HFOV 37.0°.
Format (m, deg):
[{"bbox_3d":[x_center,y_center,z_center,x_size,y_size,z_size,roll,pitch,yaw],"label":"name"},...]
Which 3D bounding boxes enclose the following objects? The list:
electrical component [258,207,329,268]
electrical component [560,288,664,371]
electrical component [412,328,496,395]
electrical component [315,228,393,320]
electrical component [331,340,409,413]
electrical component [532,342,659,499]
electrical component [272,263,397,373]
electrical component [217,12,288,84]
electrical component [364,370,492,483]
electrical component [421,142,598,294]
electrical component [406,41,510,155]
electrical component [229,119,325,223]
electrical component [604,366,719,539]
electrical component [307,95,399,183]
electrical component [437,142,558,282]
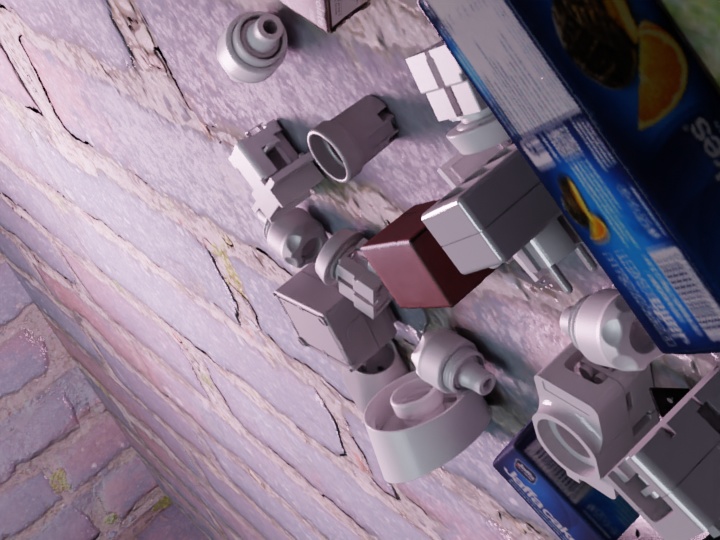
[{"bbox_3d":[-0.059,-0.033,0.888,0.062,0.043,0.043,39,157,33],"label":"electrical component"},{"bbox_3d":[0.136,0.031,0.591,0.043,0.043,0.062,58,160,-19],"label":"electrical component"},{"bbox_3d":[0.072,0.071,0.792,0.062,0.043,0.043,29,150,43],"label":"electrical component"},{"bbox_3d":[0.000,0.000,0.819,0.055,0.048,0.066,34,155,20],"label":"electrical component"},{"bbox_3d":[0.001,0.082,0.955,0.079,0.044,0.077,40,157,27],"label":"electrical component"},{"bbox_3d":[0.144,0.091,0.656,0.050,0.056,0.089,30,151,43],"label":"electrical component"},{"bbox_3d":[-0.022,0.032,0.894,0.096,0.061,0.061,23,146,52],"label":"electrical component"},{"bbox_3d":[-0.068,-0.150,0.708,0.043,0.043,0.062,53,158,-7],"label":"electrical component"},{"bbox_3d":[0.053,0.120,0.839,0.099,0.099,0.064,12,131,59],"label":"electrical component"},{"bbox_3d":[0.089,-0.024,0.535,0.075,0.083,0.047,53,160,-6],"label":"electrical component"},{"bbox_3d":[0.059,-0.092,0.541,0.066,0.048,0.055,0,119,64],"label":"electrical component"},{"bbox_3d":[-0.067,-0.078,0.830,0.063,0.042,0.081,54,159,2],"label":"electrical component"},{"bbox_3d":[0.178,0.091,0.538,0.055,0.089,0.050,46,159,14],"label":"electrical component"},{"bbox_3d":[-0.004,-0.084,0.680,0.040,0.046,0.040,42,158,22],"label":"electrical component"},{"bbox_3d":[0.081,-0.033,0.597,0.081,0.042,0.064,50,161,4],"label":"electrical component"}]
